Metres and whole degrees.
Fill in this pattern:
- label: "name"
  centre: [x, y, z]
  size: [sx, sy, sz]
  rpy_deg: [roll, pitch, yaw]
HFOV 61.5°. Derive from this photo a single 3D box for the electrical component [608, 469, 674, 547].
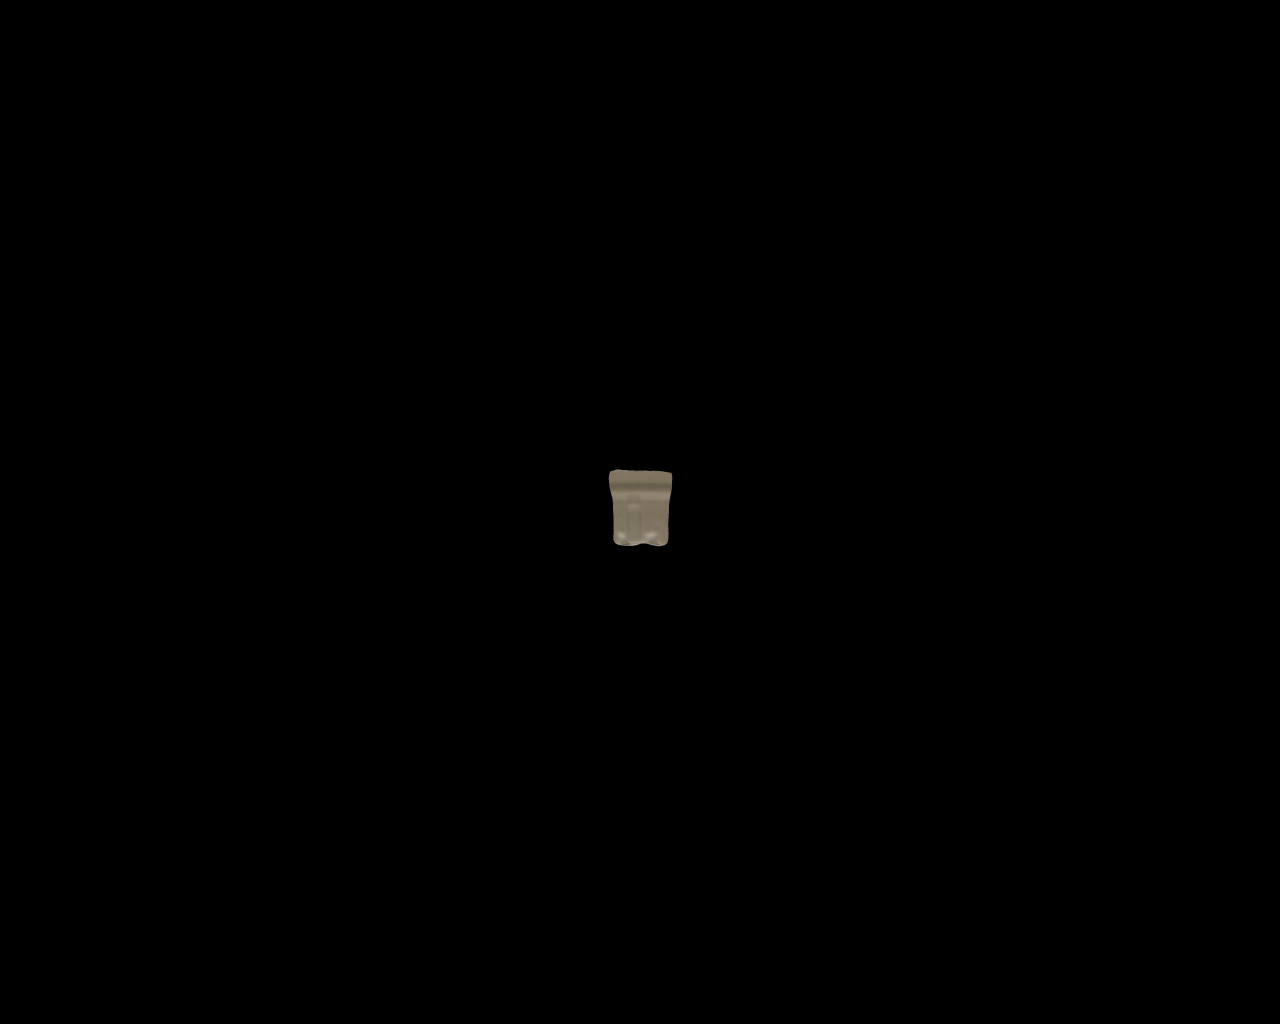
- label: "electrical component"
  centre: [0.001, -0.003, 0.650]
  size: [0.040, 0.046, 0.040]
  rpy_deg: [0, 0, 0]
